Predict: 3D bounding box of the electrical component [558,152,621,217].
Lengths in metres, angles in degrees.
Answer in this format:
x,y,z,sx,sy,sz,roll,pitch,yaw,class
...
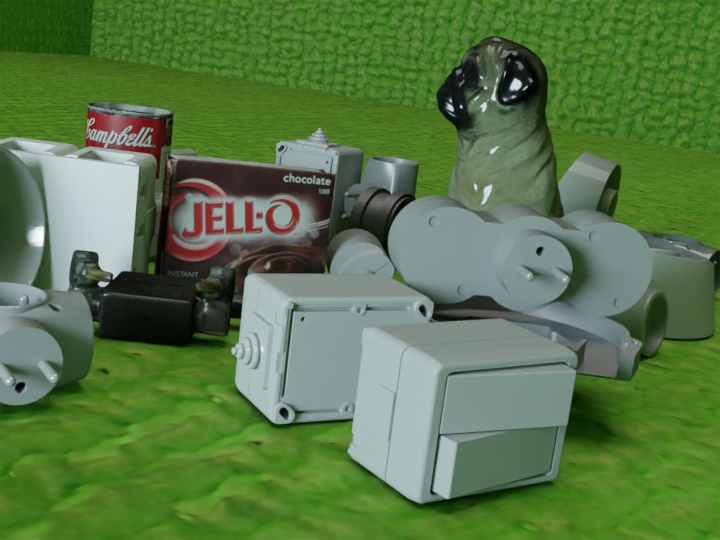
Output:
x,y,z,sx,sy,sz,roll,pitch,yaw,class
0.213,-0.065,1.045,0.064,0.099,0.099,19,16,21,electrical component

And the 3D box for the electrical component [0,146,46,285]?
x,y,z,sx,sy,sz,roll,pitch,yaw,class
-0.227,-0.022,0.604,0.064,0.099,0.099,2,12,7,electrical component

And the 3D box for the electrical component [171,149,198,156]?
x,y,z,sx,sy,sz,roll,pitch,yaw,class
-0.181,-0.074,0.939,0.096,0.061,0.062,2,14,-23,electrical component

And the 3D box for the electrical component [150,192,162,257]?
x,y,z,sx,sy,sz,roll,pitch,yaw,class
-0.164,-0.032,0.799,0.077,0.044,0.079,-1,15,-30,electrical component

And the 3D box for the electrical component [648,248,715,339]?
x,y,z,sx,sy,sz,roll,pitch,yaw,class
0.215,0.017,0.800,0.099,0.064,0.099,6,-1,0,electrical component

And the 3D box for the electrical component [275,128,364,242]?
x,y,z,sx,sy,sz,roll,pitch,yaw,class
-0.036,-0.077,0.951,0.062,0.096,0.061,13,14,25,electrical component

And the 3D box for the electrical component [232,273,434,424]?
x,y,z,sx,sy,sz,roll,pitch,yaw,class
-0.021,0.036,0.534,0.096,0.061,0.061,0,14,-28,electrical component

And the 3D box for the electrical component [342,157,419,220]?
x,y,z,sx,sy,sz,roll,pitch,yaw,class
0.013,-0.057,0.930,0.043,0.077,0.079,18,17,41,electrical component

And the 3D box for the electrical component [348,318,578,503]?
x,y,z,sx,sy,sz,roll,pitch,yaw,class
0.052,0.059,0.469,0.096,0.061,0.061,-1,15,-34,electrical component

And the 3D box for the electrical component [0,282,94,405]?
x,y,z,sx,sy,sz,roll,pitch,yaw,class
-0.160,0.037,0.492,0.077,0.044,0.079,-1,16,-33,electrical component

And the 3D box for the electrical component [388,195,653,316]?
x,y,z,sx,sy,sz,roll,pitch,yaw,class
0.088,-0.004,0.565,0.138,0.052,0.073,5,13,-9,electrical component

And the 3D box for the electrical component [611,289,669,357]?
x,y,z,sx,sy,sz,roll,pitch,yaw,class
0.166,0.030,0.715,0.065,0.044,0.044,10,12,36,electrical component

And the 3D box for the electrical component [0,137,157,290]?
x,y,z,sx,sy,sz,roll,pitch,yaw,class
-0.211,-0.035,0.682,0.150,0.089,0.061,7,13,0,electrical component

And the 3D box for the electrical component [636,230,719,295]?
x,y,z,sx,sy,sz,roll,pitch,yaw,class
0.277,-0.007,0.928,0.077,0.044,0.079,17,16,39,electrical component

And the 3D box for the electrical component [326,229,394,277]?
x,y,z,sx,sy,sz,roll,pitch,yaw,class
0.000,0.000,0.747,0.043,0.043,0.081,5,12,-7,electrical component
